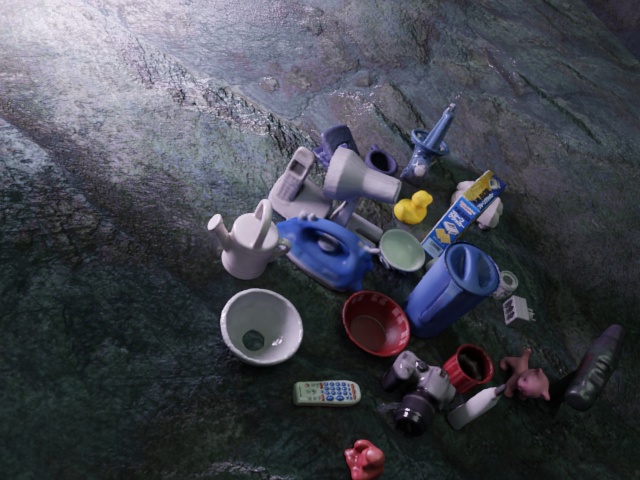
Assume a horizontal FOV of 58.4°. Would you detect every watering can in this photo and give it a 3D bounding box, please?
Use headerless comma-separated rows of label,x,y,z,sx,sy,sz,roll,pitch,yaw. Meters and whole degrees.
watering can,-0.144,-0.007,1.199,0.173,0.194,0.100,-6,58,-28

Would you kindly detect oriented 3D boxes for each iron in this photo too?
iron,0.012,0.005,1.298,0.258,0.141,0.119,31,48,0

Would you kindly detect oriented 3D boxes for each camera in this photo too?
camera,0.198,0.318,1.173,0.143,0.100,0.137,36,48,4

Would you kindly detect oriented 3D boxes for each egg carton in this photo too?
egg carton,0.445,-0.099,1.627,0.150,0.069,0.107,33,48,2

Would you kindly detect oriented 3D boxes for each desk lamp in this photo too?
desk lamp,0.090,-0.097,1.363,0.203,0.213,0.118,30,48,-1

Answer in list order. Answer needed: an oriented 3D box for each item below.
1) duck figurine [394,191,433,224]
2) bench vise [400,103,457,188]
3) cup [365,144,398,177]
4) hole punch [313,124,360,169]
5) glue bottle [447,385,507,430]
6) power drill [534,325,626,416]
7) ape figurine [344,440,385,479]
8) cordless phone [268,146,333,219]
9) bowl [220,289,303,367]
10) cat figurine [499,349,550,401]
duck figurine,0.254,-0.095,1.523,0.105,0.086,0.077,-14,62,-32
bench vise,0.318,-0.259,1.589,0.122,0.219,0.207,14,50,-15
cup,0.146,-0.191,1.540,0.092,0.095,0.117,-2,56,-26
hole punch,0.052,-0.245,1.540,0.109,0.091,0.101,-28,70,-37
glue bottle,0.332,0.334,1.175,0.078,0.173,0.037,-23,67,-36
power drill,0.581,0.305,1.290,0.075,0.208,0.230,40,49,8
ape figurine,0.090,0.409,1.059,0.076,0.092,0.078,30,48,-1
cordless phone,-0.030,-0.121,1.345,0.147,0.185,0.094,34,48,2
bowl,-0.122,0.185,1.142,0.168,0.074,0.167,13,51,-16
cat figurine,0.471,0.309,1.296,0.067,0.117,0.128,15,50,-14
